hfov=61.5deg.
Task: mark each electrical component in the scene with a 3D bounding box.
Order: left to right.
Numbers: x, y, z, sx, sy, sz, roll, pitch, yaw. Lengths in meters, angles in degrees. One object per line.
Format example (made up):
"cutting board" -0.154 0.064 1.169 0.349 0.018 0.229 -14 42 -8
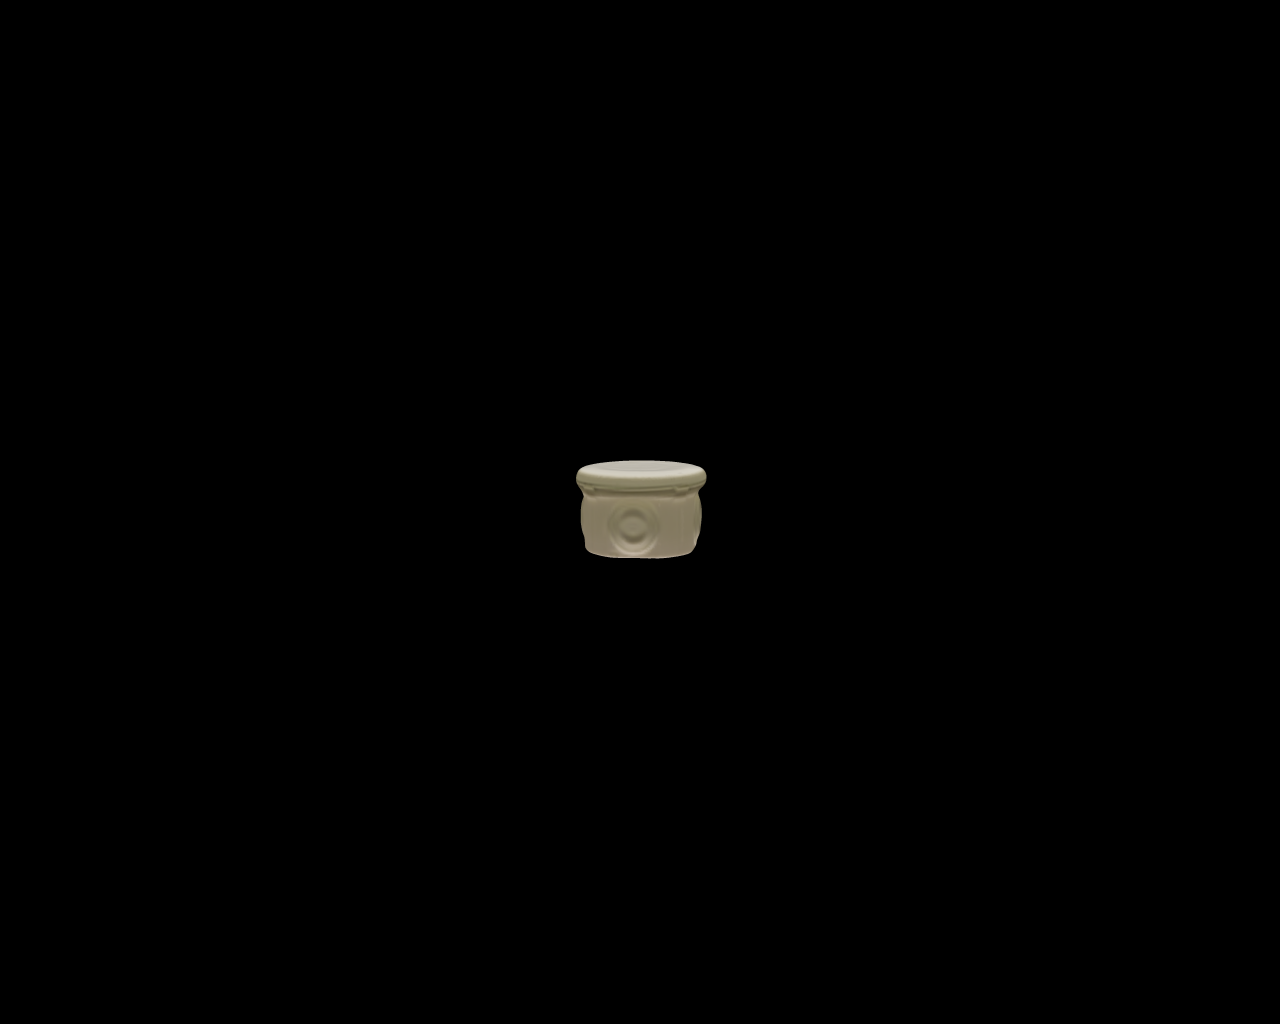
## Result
"electrical component" 0.001 -0.003 0.650 0.080 0.051 0.080 0 9 0
